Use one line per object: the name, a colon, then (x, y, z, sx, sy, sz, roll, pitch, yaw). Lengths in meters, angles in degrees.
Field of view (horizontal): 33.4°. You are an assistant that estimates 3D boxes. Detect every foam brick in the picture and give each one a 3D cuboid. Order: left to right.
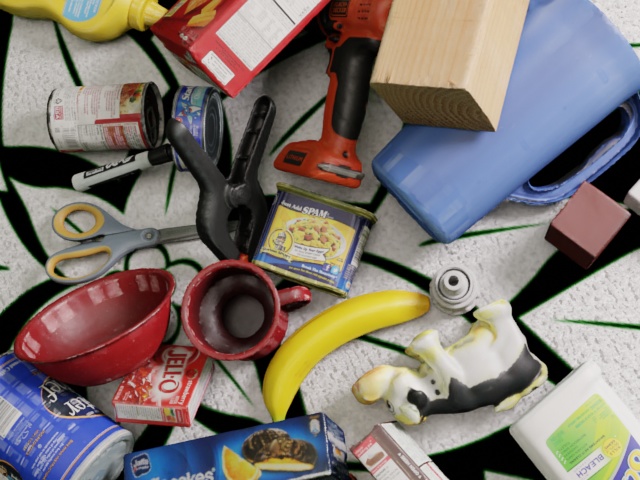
foam brick: (0.243, -0.012, 0.975, 0.051, 0.078, 0.053, 40, 87, 12)

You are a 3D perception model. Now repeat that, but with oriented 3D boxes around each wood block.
wood block: (0.123, -0.207, 0.918, 0.091, 0.090, 0.206, 10, 77, 28)

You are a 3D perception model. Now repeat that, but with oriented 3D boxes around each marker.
marker: (-0.195, -0.073, 1.070, 0.121, 0.020, 0.020, -16, 76, 23)

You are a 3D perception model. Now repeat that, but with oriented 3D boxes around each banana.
banana: (0.012, 0.101, 1.013, 0.198, 0.037, 0.069, -42, 101, 2)

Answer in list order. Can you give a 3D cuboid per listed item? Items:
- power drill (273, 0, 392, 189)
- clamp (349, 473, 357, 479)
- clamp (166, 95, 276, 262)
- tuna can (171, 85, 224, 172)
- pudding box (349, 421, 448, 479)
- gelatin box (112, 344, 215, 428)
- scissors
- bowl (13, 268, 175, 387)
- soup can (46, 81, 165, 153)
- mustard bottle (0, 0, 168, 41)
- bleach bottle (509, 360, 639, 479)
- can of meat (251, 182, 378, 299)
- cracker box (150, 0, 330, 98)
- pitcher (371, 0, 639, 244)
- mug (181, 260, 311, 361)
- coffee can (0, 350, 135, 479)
power drill: (0.010, -0.150, 1.020, 0.057, 0.185, 0.188, 11, 96, -26)
clamp: (0.014, 0.317, 0.959, 0.165, 0.036, 0.210, -15, 68, 17)
clamp: (-0.079, -0.055, 1.025, 0.120, 0.171, 0.039, -26, 31, -27)
tuna can: (-0.120, -0.109, 1.049, 0.034, 0.086, 0.086, 3, 79, 8)
pudding box: (0.076, 0.204, 0.940, 0.039, 0.113, 0.090, -44, 75, 1)
gelatin box: (-0.146, 0.135, 1.007, 0.073, 0.030, 0.089, 3, 34, 11)
scissors: (-0.184, -0.016, 1.076, 0.201, 0.016, 0.096, -22, 67, -4)
bowl: (-0.203, 0.090, 1.009, 0.162, 0.162, 0.055, -19, 112, 5)
soup can: (-0.215, -0.123, 1.076, 0.102, 0.068, 0.068, -2, 78, 9)
mustard bottle: (-0.245, -0.260, 1.114, 0.192, 0.058, 0.096, 21, 82, 13)
bleach bottle: (0.283, 0.231, 0.929, 0.102, 0.068, 0.251, -41, 78, -2)
can of meat: (-0.007, 0.001, 1.024, 0.102, 0.057, 0.084, 18, 83, 12)
cracker box: (-0.054, -0.247, 1.027, 0.213, 0.164, 0.072, -46, 117, -1)
pitcher: (0.175, -0.104, 0.988, 0.243, 0.145, 0.149, -43, 63, 2)
mug: (-0.064, 0.067, 1.006, 0.117, 0.081, 0.093, -20, 77, 5)
coffee can: (-0.260, 0.184, 1.003, 0.140, 0.102, 0.103, 34, 85, 14)
